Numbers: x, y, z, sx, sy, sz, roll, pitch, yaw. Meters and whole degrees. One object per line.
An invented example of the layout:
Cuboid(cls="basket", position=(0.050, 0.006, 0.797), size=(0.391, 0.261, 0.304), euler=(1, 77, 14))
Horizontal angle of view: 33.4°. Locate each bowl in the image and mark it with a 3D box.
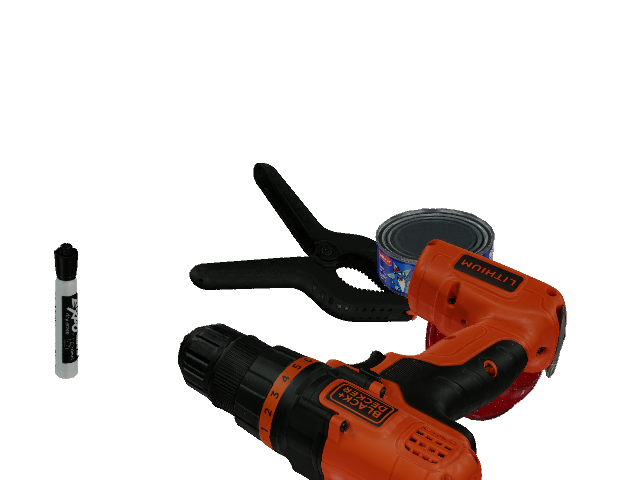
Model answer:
Cuboid(cls="bowl", position=(0.189, 0.112, 1.133), size=(0.161, 0.162, 0.055), euler=(0, -4, -36))

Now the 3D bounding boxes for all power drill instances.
Cuboid(cls="power drill", position=(0.039, 0.066, 0.602), size=(0.185, 0.057, 0.187), euler=(26, 39, 29))

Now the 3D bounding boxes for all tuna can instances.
Cuboid(cls="tuna can", position=(0.083, 0.010, 0.779), size=(0.086, 0.034, 0.086), euler=(-3, 28, 1))

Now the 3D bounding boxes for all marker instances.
Cuboid(cls="marker", position=(-0.208, 0.058, 0.872), size=(0.020, 0.121, 0.020), euler=(5, 26, -3))

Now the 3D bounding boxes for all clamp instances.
Cuboid(cls="clamp", position=(-0.007, 0.025, 0.984), size=(0.210, 0.164, 0.036), euler=(30, -41, 7))
